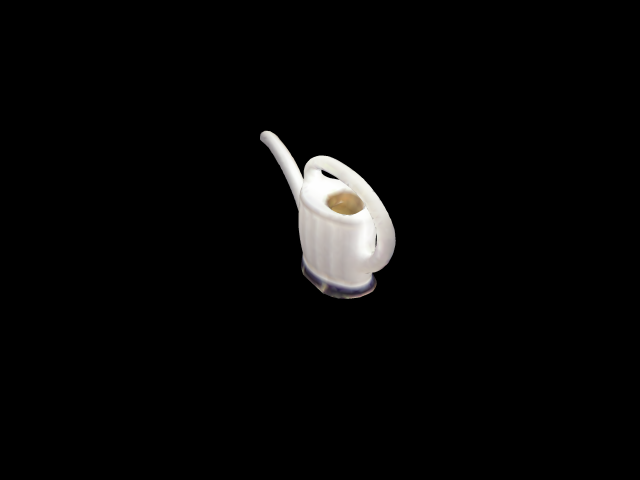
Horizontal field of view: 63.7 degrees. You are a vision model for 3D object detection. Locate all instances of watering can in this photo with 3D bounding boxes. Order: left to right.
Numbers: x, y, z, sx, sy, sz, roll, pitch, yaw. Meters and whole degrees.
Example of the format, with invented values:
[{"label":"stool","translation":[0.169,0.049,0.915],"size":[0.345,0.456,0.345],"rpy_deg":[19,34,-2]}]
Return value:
[{"label":"watering can","translation":[0.003,-0.043,0.850],"size":[0.105,0.219,0.353],"rpy_deg":[-20,38,-28]}]
